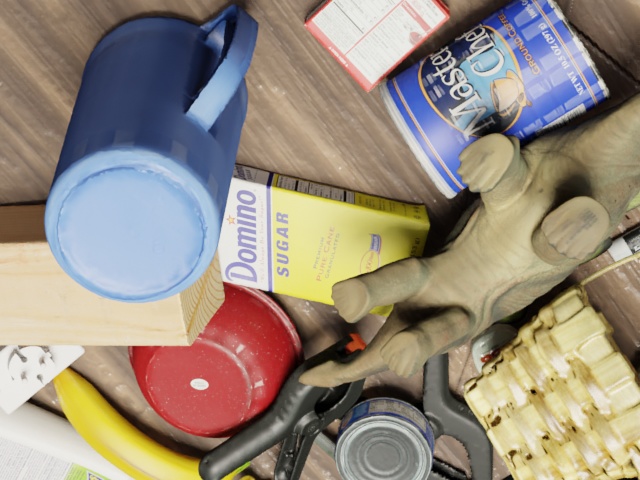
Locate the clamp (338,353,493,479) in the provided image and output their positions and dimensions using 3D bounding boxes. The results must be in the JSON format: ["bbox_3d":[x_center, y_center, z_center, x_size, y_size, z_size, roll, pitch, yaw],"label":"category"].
[{"bbox_3d":[0.080,0.163,0.952,0.165,0.036,0.210,-26,109,16],"label":"clamp"}]

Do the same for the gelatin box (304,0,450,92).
[{"bbox_3d":[0.044,-0.171,0.818,0.089,0.030,0.073,-41,105,16],"label":"gelatin box"}]

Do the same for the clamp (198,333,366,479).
[{"bbox_3d":[-0.024,0.148,0.890,0.039,0.120,0.172,43,110,32],"label":"clamp"}]

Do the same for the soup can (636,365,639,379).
[{"bbox_3d":[0.305,0.123,0.914,0.068,0.068,0.102,20,112,-7],"label":"soup can"}]

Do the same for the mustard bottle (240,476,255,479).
[{"bbox_3d":[-0.025,0.297,0.996,0.096,0.058,0.191,-21,111,25],"label":"mustard bottle"}]

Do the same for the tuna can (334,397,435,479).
[{"bbox_3d":[0.056,0.181,0.921,0.086,0.033,0.086,2,109,7],"label":"tuna can"}]

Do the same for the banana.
[{"bbox_3d":[-0.157,0.182,0.948,0.197,0.069,0.037,30,118,-12],"label":"banana"}]

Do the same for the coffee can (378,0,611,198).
[{"bbox_3d":[0.130,-0.111,0.801,0.140,0.103,0.102,-32,109,13],"label":"coffee can"}]

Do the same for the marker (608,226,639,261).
[{"bbox_3d":[0.294,-0.019,0.882,0.121,0.020,0.020,-32,109,13],"label":"marker"}]

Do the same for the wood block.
[{"bbox_3d":[-0.191,0.026,0.847,0.206,0.090,0.090,-1,111,15],"label":"wood block"}]

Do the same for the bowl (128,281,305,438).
[{"bbox_3d":[-0.096,0.112,0.909,0.162,0.055,0.162,4,113,10],"label":"bowl"}]

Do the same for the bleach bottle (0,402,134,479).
[{"bbox_3d":[-0.239,0.212,0.965,0.250,0.068,0.103,27,113,-12],"label":"bleach bottle"}]

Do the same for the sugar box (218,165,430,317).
[{"bbox_3d":[-0.006,0.001,0.881,0.176,0.048,0.093,11,111,-5],"label":"sugar box"}]

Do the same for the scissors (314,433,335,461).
[{"bbox_3d":[0.063,0.221,0.963,0.096,0.016,0.201,-15,122,37],"label":"scissors"}]

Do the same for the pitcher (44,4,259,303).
[{"bbox_3d":[-0.112,-0.068,0.747,0.145,0.243,0.149,-3,118,-2],"label":"pitcher"}]
